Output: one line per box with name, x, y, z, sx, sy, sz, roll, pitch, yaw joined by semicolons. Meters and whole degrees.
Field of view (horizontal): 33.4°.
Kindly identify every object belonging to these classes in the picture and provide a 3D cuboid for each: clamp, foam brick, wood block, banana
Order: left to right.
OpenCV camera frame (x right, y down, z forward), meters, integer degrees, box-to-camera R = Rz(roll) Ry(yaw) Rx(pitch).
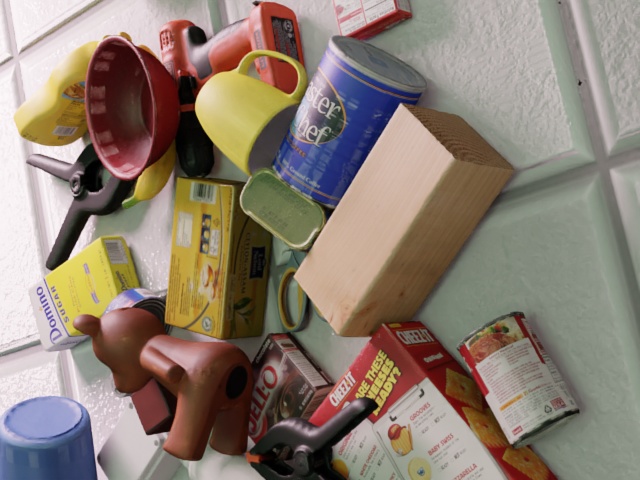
clamp;-0.304;-0.075;1.364;0.210;0.036;0.164;-33;69;34
banana;-0.199;-0.133;1.265;0.070;0.037;0.198;6;91;15
foam brick;-0.165;0.186;1.224;0.053;0.078;0.051;-41;65;31
clamp;-0.001;0.219;1.017;0.172;0.039;0.120;-20;72;44
wood block;0.076;-0.014;1.002;0.091;0.090;0.206;51;121;36

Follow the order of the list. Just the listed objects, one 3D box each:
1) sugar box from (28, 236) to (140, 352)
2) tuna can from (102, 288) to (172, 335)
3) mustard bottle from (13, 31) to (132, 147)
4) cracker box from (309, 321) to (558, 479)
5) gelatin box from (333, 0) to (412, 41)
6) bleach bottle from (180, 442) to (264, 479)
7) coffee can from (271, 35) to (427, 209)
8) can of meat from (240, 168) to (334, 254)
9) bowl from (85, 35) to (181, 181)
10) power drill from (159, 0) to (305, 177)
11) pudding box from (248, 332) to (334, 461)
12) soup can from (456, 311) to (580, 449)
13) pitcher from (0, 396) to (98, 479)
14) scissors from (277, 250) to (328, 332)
sugar box;-0.302;0.071;1.359;0.177;0.048;0.093;-30;72;35
tuna can;-0.217;0.100;1.261;0.034;0.085;0.086;30;109;38
mustard bottle;-0.290;-0.190;1.312;0.192;0.096;0.058;-38;66;34
cracker box;0.098;0.207;1.003;0.214;0.071;0.164;50;120;29
gelatin box;0.048;-0.250;1.066;0.073;0.030;0.089;-20;78;38
bleach bottle;-0.062;0.270;1.125;0.251;0.102;0.068;21;62;39
coffee can;0.027;-0.113;1.038;0.103;0.102;0.140;42;116;32
can of meat;-0.022;-0.026;1.079;0.102;0.083;0.057;37;97;24
bowl;-0.203;-0.149;1.199;0.162;0.055;0.162;15;110;50
power drill;-0.102;-0.171;1.178;0.188;0.057;0.184;-12;86;39
pudding box;-0.043;0.169;1.143;0.090;0.039;0.114;46;118;31
soup can;0.174;0.123;0.939;0.069;0.068;0.102;-42;66;33
pitcher;-0.327;0.320;1.279;0.149;0.144;0.243;31;127;47
scissors;-0.007;0.001;1.126;0.096;0.016;0.202;11;98;38
